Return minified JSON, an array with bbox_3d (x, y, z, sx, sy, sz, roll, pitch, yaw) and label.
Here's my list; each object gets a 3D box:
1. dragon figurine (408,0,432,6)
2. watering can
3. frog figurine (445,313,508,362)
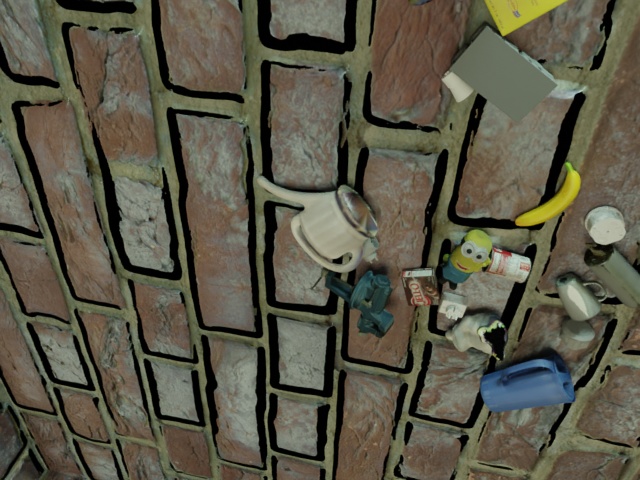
[{"bbox_3d":[0.329,-0.576,0.874,0.409,0.123,0.242,-10,94,20],"label":"dragon figurine"},{"bbox_3d":[0.004,-0.067,1.327,0.221,0.106,0.345,-33,102,31],"label":"watering can"},{"bbox_3d":[0.443,0.266,1.455,0.136,0.124,0.159,33,163,-19],"label":"frog figurine"}]
